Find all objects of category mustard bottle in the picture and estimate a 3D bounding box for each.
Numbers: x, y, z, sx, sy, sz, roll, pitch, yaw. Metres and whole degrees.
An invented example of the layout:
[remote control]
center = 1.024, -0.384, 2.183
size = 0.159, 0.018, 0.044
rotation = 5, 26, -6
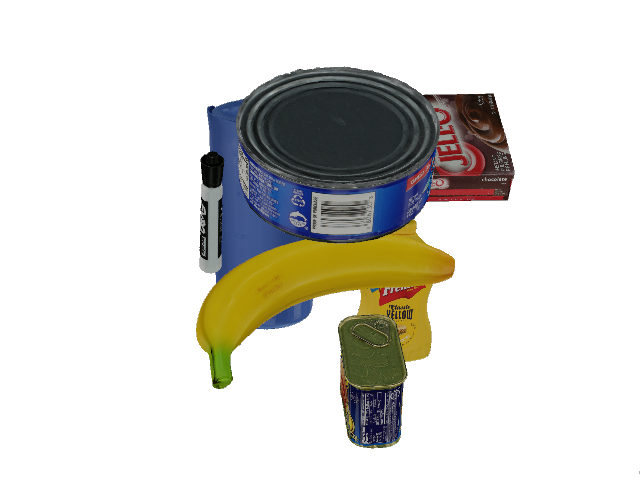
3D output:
[mustard bottle]
center = 0.091, 0.049, 1.288
size = 0.096, 0.192, 0.058
rotation = 0, 14, -13

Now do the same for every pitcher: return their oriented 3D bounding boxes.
[pitcher]
center = -0.050, -0.029, 1.162
size = 0.145, 0.243, 0.149
rotation = -1, 20, -8

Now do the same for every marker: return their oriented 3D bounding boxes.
[marker]
center = -0.090, -0.023, 0.879
size = 0.020, 0.121, 0.020
rotation = 4, 41, -3

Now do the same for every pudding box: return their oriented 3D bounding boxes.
[pudding box]
center = 0.117, -0.084, 0.952
size = 0.090, 0.039, 0.113
rotation = -1, 44, -4

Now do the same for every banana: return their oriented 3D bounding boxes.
[banana]
center = -0.005, 0.030, 0.652
size = 0.197, 0.070, 0.037
rotation = -24, -23, -35

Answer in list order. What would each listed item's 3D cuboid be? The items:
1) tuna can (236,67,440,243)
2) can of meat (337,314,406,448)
[tuna can]
center = 0.007, -0.038, 0.457
size = 0.086, 0.034, 0.086
rotation = 1, 41, -1
[can of meat]
center = 0.048, 0.135, 1.018
size = 0.057, 0.084, 0.102
rotation = -3, 35, -4
